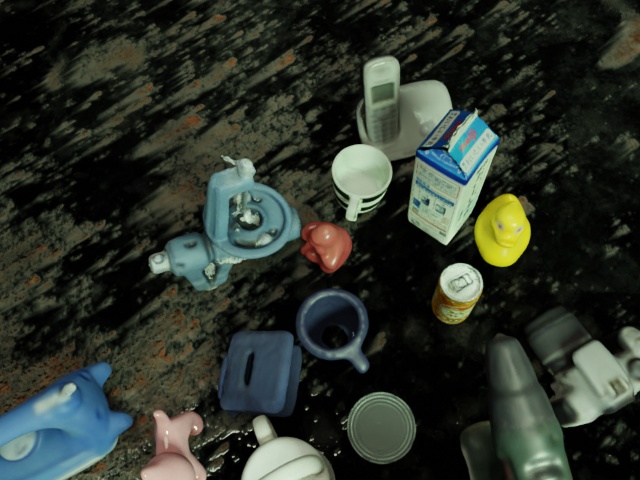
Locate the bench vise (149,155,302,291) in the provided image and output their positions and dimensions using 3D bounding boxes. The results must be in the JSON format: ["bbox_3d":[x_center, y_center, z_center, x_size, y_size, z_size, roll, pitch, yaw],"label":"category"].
[{"bbox_3d":[-0.124,-0.011,0.748,0.207,0.220,0.121,-42,70,-13],"label":"bench vise"}]

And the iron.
[{"bbox_3d":[-0.374,0.247,0.698,0.258,0.141,0.118,-30,68,-9],"label":"iron"}]

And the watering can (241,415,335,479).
[{"bbox_3d":[-0.031,0.277,0.631,0.172,0.194,0.101,38,74,18],"label":"watering can"}]

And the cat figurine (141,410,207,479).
[{"bbox_3d":[-0.181,0.266,0.688,0.067,0.118,0.127,-13,66,-1],"label":"cat figurine"}]

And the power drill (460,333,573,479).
[{"bbox_3d":[0.211,0.234,0.623,0.075,0.208,0.229,-13,66,-1],"label":"power drill"}]

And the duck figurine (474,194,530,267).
[{"bbox_3d":[0.260,-0.024,0.798,0.077,0.086,0.104,11,68,9],"label":"duck figurine"}]

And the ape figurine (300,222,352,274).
[{"bbox_3d":[0.007,0.003,0.802,0.076,0.092,0.078,-12,66,-1],"label":"ape figurine"}]

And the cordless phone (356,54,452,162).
[{"bbox_3d":[0.124,-0.201,0.830,0.147,0.185,0.094,-18,66,-3],"label":"cordless phone"}]

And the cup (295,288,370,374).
[{"bbox_3d":[0.026,0.129,0.744,0.092,0.095,0.117,-35,69,-10],"label":"cup"}]

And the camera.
[{"bbox_3d":[0.333,0.142,0.713,0.143,0.101,0.136,-28,68,-8],"label":"camera"}]

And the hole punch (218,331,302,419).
[{"bbox_3d":[-0.080,0.173,0.735,0.101,0.091,0.108,4,67,6],"label":"hole punch"}]
